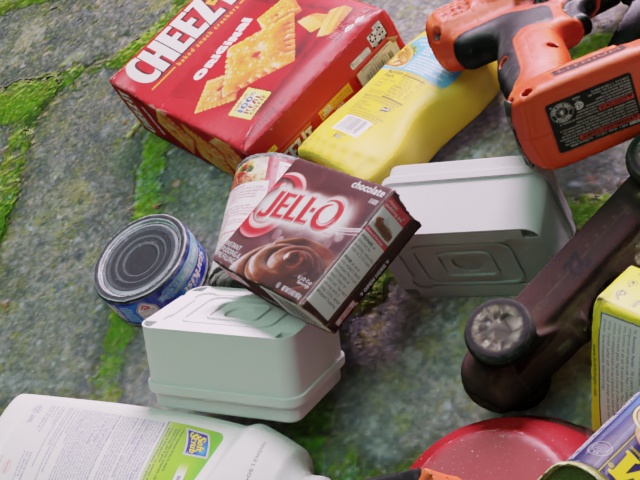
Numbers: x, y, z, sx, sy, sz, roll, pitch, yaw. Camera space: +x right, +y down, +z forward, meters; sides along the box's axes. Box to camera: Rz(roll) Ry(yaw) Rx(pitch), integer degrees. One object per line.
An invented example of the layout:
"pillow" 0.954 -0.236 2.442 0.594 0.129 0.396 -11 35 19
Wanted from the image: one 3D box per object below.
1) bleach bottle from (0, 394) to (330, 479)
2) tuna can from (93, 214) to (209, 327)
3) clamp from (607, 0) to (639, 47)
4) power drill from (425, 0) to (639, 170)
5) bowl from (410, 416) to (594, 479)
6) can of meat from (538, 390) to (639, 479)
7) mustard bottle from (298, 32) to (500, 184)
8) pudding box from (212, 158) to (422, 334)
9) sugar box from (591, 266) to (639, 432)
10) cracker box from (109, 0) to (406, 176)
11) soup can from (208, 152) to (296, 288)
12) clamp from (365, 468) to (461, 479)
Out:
"bleach bottle" -0.104 0.157 0.673 0.251 0.068 0.102 2 55 29
"tuna can" -0.131 0.022 0.823 0.086 0.033 0.086 -16 47 18
"clamp" 0.231 -0.170 0.764 0.171 0.039 0.120 -23 65 2
"power drill" 0.167 -0.130 0.672 0.184 0.057 0.187 -24 32 10
"bowl" 0.095 0.153 0.563 0.162 0.055 0.162 -16 47 18
"can of meat" 0.163 0.128 0.503 0.083 0.058 0.102 -30 68 -37
"mustard bottle" 0.077 -0.107 0.792 0.191 0.058 0.096 -45 35 -10
"pudding box" -0.004 0.001 0.661 0.090 0.039 0.114 -51 36 -11
"sugar box" 0.218 0.084 0.519 0.176 0.093 0.048 21 43 39
"cracker box" -0.055 -0.141 0.890 0.164 0.072 0.214 -47 45 -13
"soup can" -0.038 -0.003 0.765 0.069 0.068 0.102 -8 50 25
"clamp" -0.003 0.190 0.560 0.210 0.036 0.165 -56 41 13
